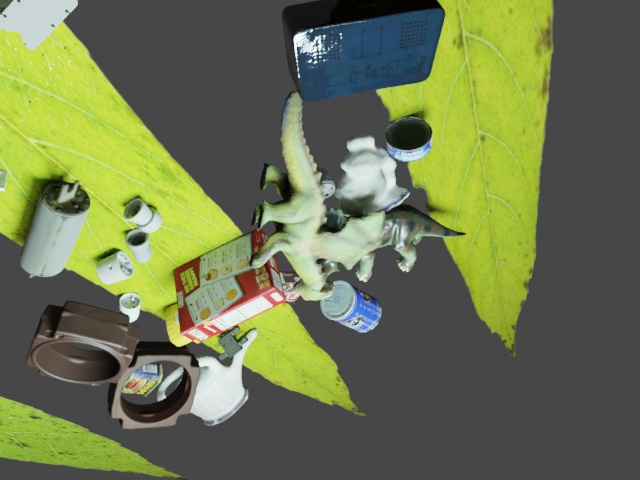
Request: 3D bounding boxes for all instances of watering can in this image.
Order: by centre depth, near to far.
[{"bbox_3d":[-0.276,0.391,1.431,0.347,0.220,0.106,-30,34,5],"label":"watering can"}]

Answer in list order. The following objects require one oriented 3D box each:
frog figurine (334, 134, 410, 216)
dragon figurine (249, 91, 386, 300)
[{"bbox_3d":[0.084,-0.124,0.999,0.137,0.158,0.124,-31,16,3],"label":"frog figurine"},{"bbox_3d":[0.003,-0.048,0.945,0.242,0.402,0.125,13,28,-11],"label":"dragon figurine"}]
